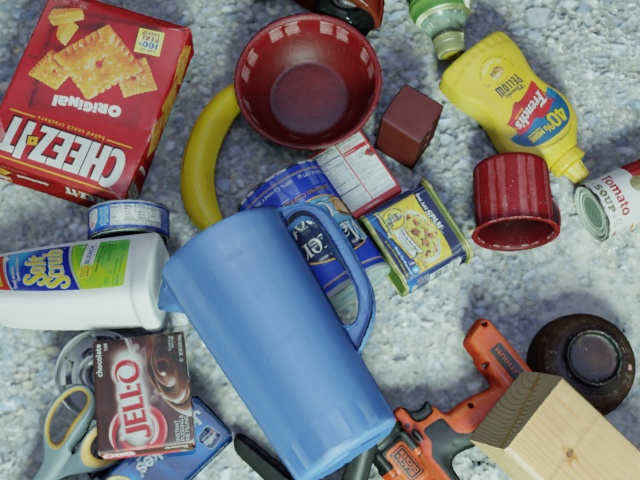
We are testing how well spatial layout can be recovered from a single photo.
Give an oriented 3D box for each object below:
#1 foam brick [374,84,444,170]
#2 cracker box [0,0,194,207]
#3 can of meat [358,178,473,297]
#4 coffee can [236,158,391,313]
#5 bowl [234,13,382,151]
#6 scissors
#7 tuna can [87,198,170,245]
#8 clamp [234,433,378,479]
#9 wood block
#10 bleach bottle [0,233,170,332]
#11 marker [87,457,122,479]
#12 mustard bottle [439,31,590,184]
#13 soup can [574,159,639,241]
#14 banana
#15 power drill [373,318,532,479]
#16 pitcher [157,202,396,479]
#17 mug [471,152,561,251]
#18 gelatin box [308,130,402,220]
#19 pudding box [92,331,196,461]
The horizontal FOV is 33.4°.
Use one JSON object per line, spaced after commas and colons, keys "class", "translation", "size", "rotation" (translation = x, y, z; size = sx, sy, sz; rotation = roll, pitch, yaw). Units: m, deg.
{"class": "foam brick", "translation": [0.097, -0.123, 1.167], "size": [0.051, 0.078, 0.053], "rotation": [32, 73, 9]}
{"class": "cracker box", "translation": [-0.249, -0.151, 1.158], "size": [0.164, 0.072, 0.213], "rotation": [18, 73, 3]}
{"class": "can of meat", "translation": [0.100, -0.001, 1.139], "size": [0.084, 0.057, 0.102], "rotation": [-29, 75, -10]}
{"class": "coffee can", "translation": [-0.007, 0.001, 1.107], "size": [0.102, 0.103, 0.140], "rotation": [-31, 76, -12]}
{"class": "bowl", "translation": [-0.013, -0.167, 1.182], "size": [0.162, 0.055, 0.162], "rotation": [0, 75, 1]}
{"class": "scissors", "translation": [-0.253, 0.240, 1.042], "size": [0.096, 0.016, 0.202], "rotation": [22, 91, -3]}
{"class": "tuna can", "translation": [-0.199, -0.014, 1.110], "size": [0.086, 0.086, 0.034], "rotation": [-2, 74, -4]}
{"class": "clamp", "translation": [0.003, 0.265, 1.045], "size": [0.165, 0.036, 0.210], "rotation": [-13, 83, 20]}
{"class": "wood block", "translation": [0.259, 0.229, 1.025], "size": [0.206, 0.090, 0.090], "rotation": [43, 77, -8]}
{"class": "bleach bottle", "translation": [-0.280, 0.052, 1.075], "size": [0.251, 0.068, 0.102], "rotation": [-6, 45, 8]}
{"class": "marker", "translation": [-0.186, 0.198, 1.078], "size": [0.121, 0.020, 0.020], "rotation": [-41, 79, -14]}
{"class": "mustard bottle", "translation": [0.228, -0.137, 1.189], "size": [0.096, 0.058, 0.192], "rotation": [-38, 79, -15]}
{"class": "soup can", "translation": [0.338, -0.048, 1.162], "size": [0.102, 0.068, 0.068], "rotation": [-23, 75, -9]}
{"class": "banana", "translation": [-0.116, -0.089, 1.168], "size": [0.069, 0.037, 0.198], "rotation": [10, 72, -20]}
{"class": "power drill", "translation": [0.118, 0.165, 1.087], "size": [0.187, 0.057, 0.184], "rotation": [-38, 82, -11]}
{"class": "pitcher", "translation": [-0.026, 0.091, 0.993], "size": [0.144, 0.149, 0.243], "rotation": [-20, 70, -42]}
{"class": "mug", "translation": [0.216, -0.040, 1.148], "size": [0.117, 0.093, 0.081], "rotation": [14, 63, -31]}
{"class": "gelatin box", "translation": [0.035, -0.067, 1.170], "size": [0.073, 0.030, 0.089], "rotation": [-31, 76, -11]}
{"class": "pudding box", "translation": [-0.168, 0.149, 1.020], "size": [0.090, 0.039, 0.113], "rotation": [-6, 66, -5]}
